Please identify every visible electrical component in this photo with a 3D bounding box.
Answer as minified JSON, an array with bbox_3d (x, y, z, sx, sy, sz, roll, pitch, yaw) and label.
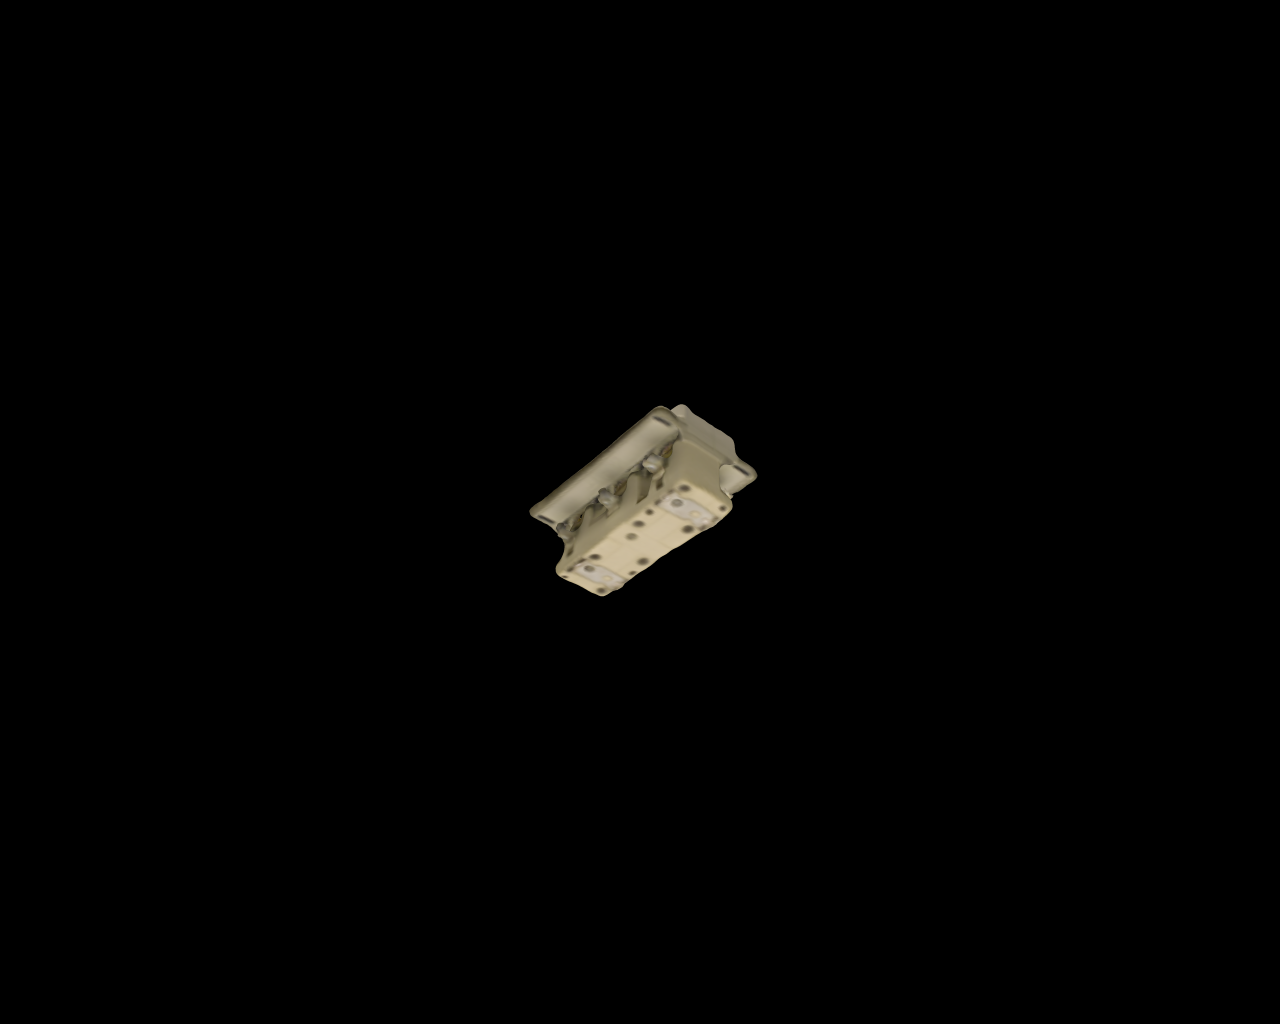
[{"bbox_3d":[0.001,-0.003,0.650,0.078,0.063,0.121,30,-49,-31],"label":"electrical component"}]
